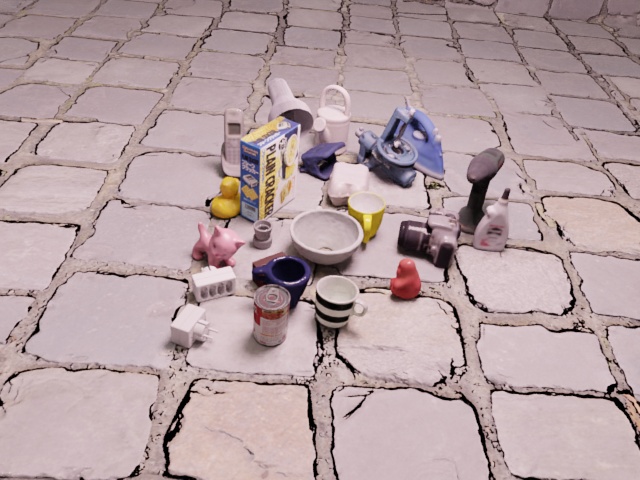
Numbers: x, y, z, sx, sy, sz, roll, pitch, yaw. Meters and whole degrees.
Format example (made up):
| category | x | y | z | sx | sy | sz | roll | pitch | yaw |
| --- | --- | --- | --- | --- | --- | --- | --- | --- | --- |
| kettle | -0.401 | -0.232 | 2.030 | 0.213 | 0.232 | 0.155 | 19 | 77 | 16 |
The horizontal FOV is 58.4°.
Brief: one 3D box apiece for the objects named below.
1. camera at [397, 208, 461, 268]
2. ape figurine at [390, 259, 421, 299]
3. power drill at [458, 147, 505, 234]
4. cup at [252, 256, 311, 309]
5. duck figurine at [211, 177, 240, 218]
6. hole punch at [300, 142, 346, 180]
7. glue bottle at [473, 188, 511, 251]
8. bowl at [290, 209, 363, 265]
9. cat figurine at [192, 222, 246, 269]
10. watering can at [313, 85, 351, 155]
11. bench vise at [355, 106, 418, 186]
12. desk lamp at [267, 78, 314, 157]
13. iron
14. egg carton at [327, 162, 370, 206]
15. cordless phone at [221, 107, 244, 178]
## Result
| category | x | y | z | sx | sy | sz | roll | pitch | yaw |
| --- | --- | --- | --- | --- | --- | --- | --- | --- | --- |
| camera | 0.256 | -0.022 | 1.348 | 0.136 | 0.101 | 0.143 | 11 | 39 | 5 |
| ape figurine | 0.182 | 0.077 | 1.221 | 0.076 | 0.092 | 0.078 | 31 | 45 | 28 |
| power drill | 0.389 | -0.124 | 1.409 | 0.075 | 0.208 | 0.230 | 22 | 41 | 19 |
| cup | -0.080 | 0.093 | 1.159 | 0.118 | 0.095 | 0.091 | 3 | 38 | -4 |
| duck figurine | -0.226 | -0.111 | 1.401 | 0.077 | 0.086 | 0.105 | 17 | 40 | 13 |
| hole punch | 0.006 | -0.233 | 1.584 | 0.100 | 0.091 | 0.109 | 26 | 42 | 23 |
| glue bottle | 0.416 | -0.050 | 1.348 | 0.078 | 0.173 | 0.037 | 4 | 38 | -3 |
| bowl | 0.012 | 0.005 | 1.300 | 0.167 | 0.075 | 0.167 | 4 | 38 | -3 |
| cat figurine | -0.220 | 0.006 | 1.231 | 0.127 | 0.118 | 0.067 | 32 | 45 | 28 |
| watering can | 0.038 | -0.349 | 1.651 | 0.101 | 0.194 | 0.173 | 8 | 38 | 2 |
| bench vise | 0.179 | -0.271 | 1.554 | 0.207 | 0.220 | 0.122 | 20 | 40 | 17 |
| desk lamp | -0.103 | -0.322 | 1.581 | 0.118 | 0.214 | 0.202 | -9 | 41 | -19 |
| iron | 0.300 | -0.300 | 1.670 | 0.119 | 0.141 | 0.257 | -13 | 42 | -22 |
| egg carton | 0.076 | -0.147 | 1.505 | 0.107 | 0.069 | 0.150 | 7 | 38 | 1 |
| cordless phone | -0.188 | -0.258 | 1.512 | 0.148 | 0.185 | 0.094 | -3 | 39 | -12 |
